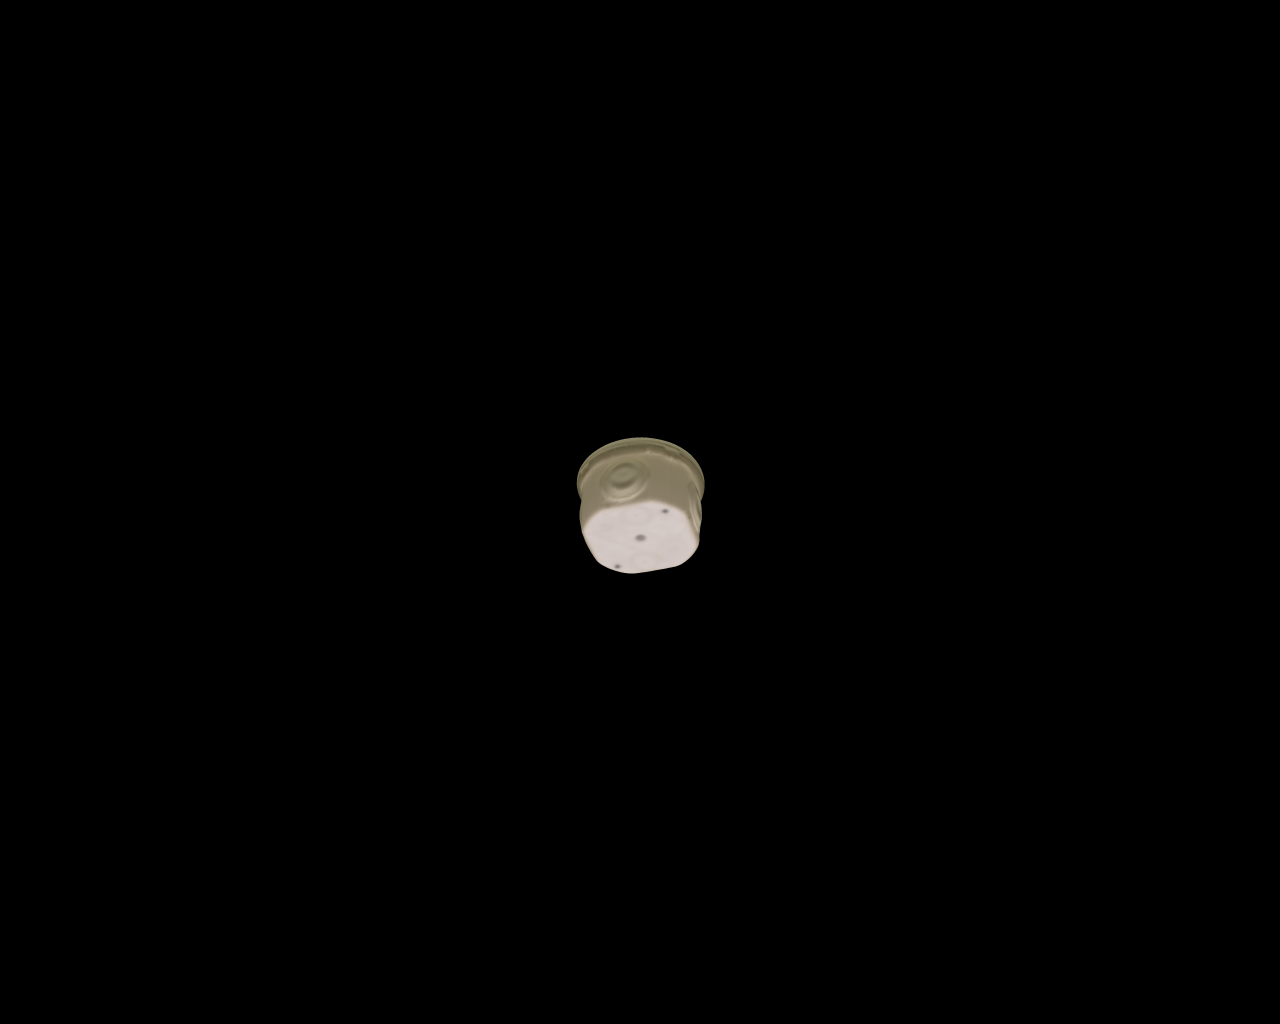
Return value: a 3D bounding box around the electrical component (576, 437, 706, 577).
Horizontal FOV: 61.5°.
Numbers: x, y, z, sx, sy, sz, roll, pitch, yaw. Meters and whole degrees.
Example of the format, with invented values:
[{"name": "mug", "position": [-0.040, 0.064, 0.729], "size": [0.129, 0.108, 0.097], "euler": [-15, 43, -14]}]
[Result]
[{"name": "electrical component", "position": [0.001, -0.003, 0.650], "size": [0.080, 0.051, 0.080], "euler": [0, -42, 0]}]
